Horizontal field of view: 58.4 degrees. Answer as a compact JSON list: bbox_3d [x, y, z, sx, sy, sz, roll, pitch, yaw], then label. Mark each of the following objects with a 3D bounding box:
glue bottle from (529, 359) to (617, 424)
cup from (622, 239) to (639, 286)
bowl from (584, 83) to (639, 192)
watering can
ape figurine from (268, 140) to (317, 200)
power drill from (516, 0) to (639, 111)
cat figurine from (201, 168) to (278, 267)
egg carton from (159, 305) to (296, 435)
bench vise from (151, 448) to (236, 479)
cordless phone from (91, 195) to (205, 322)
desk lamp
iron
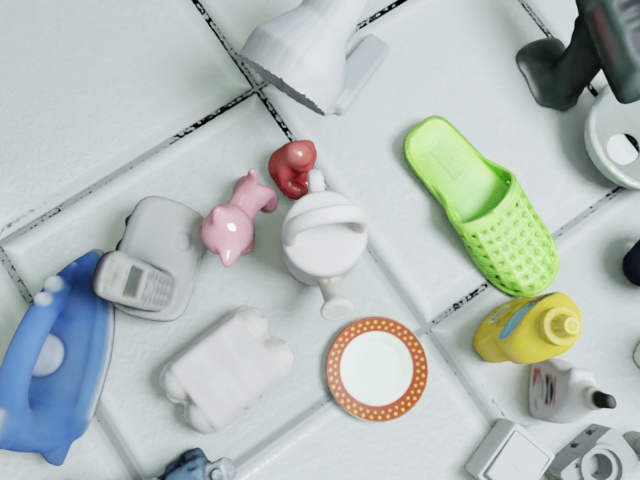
[{"bbox_3d":[0.289,0.176,0.656,0.037,0.173,0.078,3,79,-2],"label":"glue bottle"},{"bbox_3d":[0.442,0.019,0.732,0.118,0.095,0.091,-43,84,-9],"label":"cup"},{"bbox_3d":[0.426,-0.136,0.771,0.167,0.074,0.167,1,79,-3],"label":"bowl"},{"bbox_3d":[0.008,0.002,0.663,0.101,0.194,0.173,-30,82,-8],"label":"watering can"},{"bbox_3d":[-0.029,-0.097,0.731,0.076,0.092,0.078,31,80,3],"label":"ape figurine"},{"bbox_3d":[0.330,-0.262,0.721,0.075,0.208,0.229,-23,81,-7],"label":"power drill"},{"bbox_3d":[-0.103,-0.029,0.702,0.067,0.117,0.128,24,79,2],"label":"cat figurine"},{"bbox_3d":[-0.110,0.157,0.691,0.150,0.069,0.107,-39,84,-9],"label":"egg carton"},{"bbox_3d":[-0.195,0.285,0.587,0.121,0.219,0.207,42,80,5],"label":"bench vise"},{"bbox_3d":[-0.197,0.015,0.654,0.094,0.185,0.148,11,79,0],"label":"cordless phone"},{"bbox_3d":[0.003,-0.235,0.696,0.118,0.213,0.203,34,80,4],"label":"desk lamp"},{"bbox_3d":[-0.313,0.123,0.650,0.118,0.141,0.258,13,79,0],"label":"iron"}]
